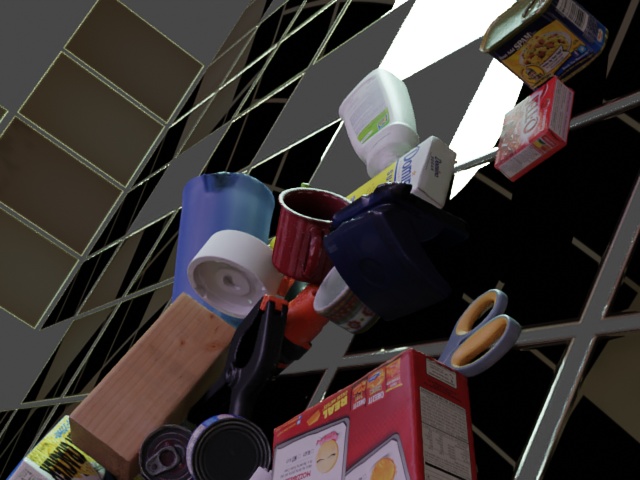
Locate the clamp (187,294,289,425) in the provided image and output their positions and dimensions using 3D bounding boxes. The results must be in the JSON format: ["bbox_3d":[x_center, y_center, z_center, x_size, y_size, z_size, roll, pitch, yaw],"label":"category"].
[{"bbox_3d":[-0.092,0.157,1.210,0.165,0.036,0.210,28,100,62],"label":"clamp"}]

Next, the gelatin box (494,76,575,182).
[{"bbox_3d":[0.211,-0.110,1.049,0.073,0.030,0.089,-37,24,43],"label":"gelatin box"}]

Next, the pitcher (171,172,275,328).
[{"bbox_3d":[-0.135,0.041,1.475,0.145,0.149,0.242,-39,37,44],"label":"pitcher"}]

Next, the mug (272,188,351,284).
[{"bbox_3d":[-0.008,0.001,1.194,0.117,0.093,0.081,-99,20,-65],"label":"mug"}]

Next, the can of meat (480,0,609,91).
[{"bbox_3d":[0.229,-0.205,1.088,0.102,0.084,0.057,-35,25,46],"label":"can of meat"}]

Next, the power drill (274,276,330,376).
[{"bbox_3d":[-0.041,0.083,1.298,0.185,0.057,0.187,-45,21,25],"label":"power drill"}]

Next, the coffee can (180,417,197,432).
[{"bbox_3d":[-0.210,0.221,1.394,0.103,0.102,0.140,-50,18,14],"label":"coffee can"}]

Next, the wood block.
[{"bbox_3d":[-0.196,0.175,1.272,0.205,0.090,0.091,-50,-12,-29],"label":"wood block"}]

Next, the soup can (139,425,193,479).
[{"bbox_3d":[-0.164,0.251,1.199,0.068,0.068,0.102,-61,-8,-20],"label":"soup can"}]

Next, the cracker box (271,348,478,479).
[{"bbox_3d":[0.036,0.208,0.757,0.164,0.072,0.213,-37,39,37],"label":"cracker box"}]

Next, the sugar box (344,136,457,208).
[{"bbox_3d":[0.079,-0.042,1.237,0.177,0.048,0.093,-38,24,44],"label":"sugar box"}]

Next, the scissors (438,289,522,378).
[{"bbox_3d":[0.102,0.110,0.942,0.202,0.016,0.096,-39,21,40],"label":"scissors"}]

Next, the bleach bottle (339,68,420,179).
[{"bbox_3d":[0.079,-0.135,1.386,0.103,0.068,0.251,-48,21,22],"label":"bleach bottle"}]

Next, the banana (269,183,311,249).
[{"bbox_3d":[-0.039,-0.004,1.447,0.198,0.037,0.069,125,163,-62],"label":"banana"}]

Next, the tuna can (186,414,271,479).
[{"bbox_3d":[-0.097,0.227,1.120,0.086,0.086,0.034,-57,16,-11],"label":"tuna can"}]
